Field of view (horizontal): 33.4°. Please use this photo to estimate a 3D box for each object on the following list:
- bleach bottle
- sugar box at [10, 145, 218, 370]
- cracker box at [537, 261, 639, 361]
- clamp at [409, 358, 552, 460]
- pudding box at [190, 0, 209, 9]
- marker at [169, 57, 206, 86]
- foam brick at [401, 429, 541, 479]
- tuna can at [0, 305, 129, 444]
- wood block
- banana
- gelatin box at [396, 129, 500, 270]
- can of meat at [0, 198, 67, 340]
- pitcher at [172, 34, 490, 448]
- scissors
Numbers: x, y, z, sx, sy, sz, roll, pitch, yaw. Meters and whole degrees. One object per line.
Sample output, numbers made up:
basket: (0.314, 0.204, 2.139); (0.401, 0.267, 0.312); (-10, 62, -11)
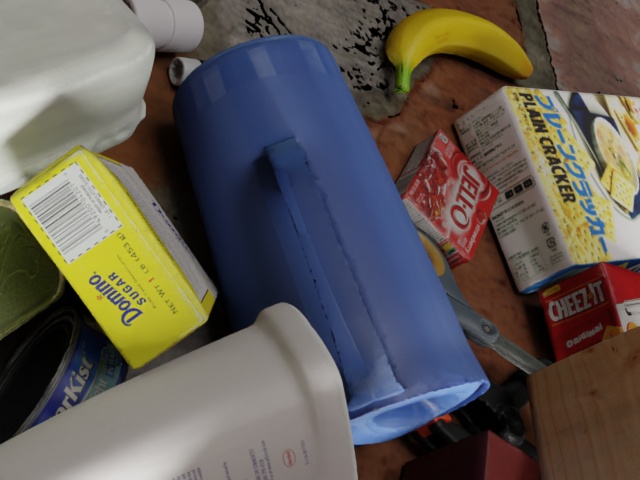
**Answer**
bleach bottle: (-0.110, 0.116, 0.444); (0.250, 0.102, 0.068); (-20, 36, -16)
sugar box: (-0.094, 0.007, 0.531); (0.048, 0.176, 0.093); (-35, 92, -5)
cracker box: (0.261, 0.138, 0.831); (0.163, 0.072, 0.214); (15, 56, -44)
clamp: (0.128, 0.141, 0.738); (0.171, 0.039, 0.120); (3, 57, -43)
pudding box: (-0.128, -0.199, 0.703); (0.113, 0.039, 0.090); (-5, 70, -44)
marker: (-0.050, -0.112, 0.737); (0.120, 0.020, 0.020); (-2, 68, -43)
foam brick: (0.093, 0.162, 0.665); (0.053, 0.078, 0.051); (34, 46, -24)
tuna can: (-0.129, 0.076, 0.507); (0.033, 0.086, 0.086); (36, 47, -24)
wood block: (0.189, 0.151, 0.638); (0.091, 0.090, 0.206); (58, 17, -18)
banana: (0.114, -0.164, 0.909); (0.197, 0.037, 0.069); (-14, 95, -44)
gelatin box: (0.095, -0.031, 0.814); (0.073, 0.030, 0.089); (45, 45, -13)
can of meat: (-0.179, 0.036, 0.485); (0.057, 0.084, 0.101); (54, 43, -4)
pitcher: (-0.004, 0.001, 0.627); (0.144, 0.149, 0.243); (-4, 66, -43)
scissors: (0.110, 0.048, 0.767); (0.201, 0.016, 0.096); (23, 45, -18)
